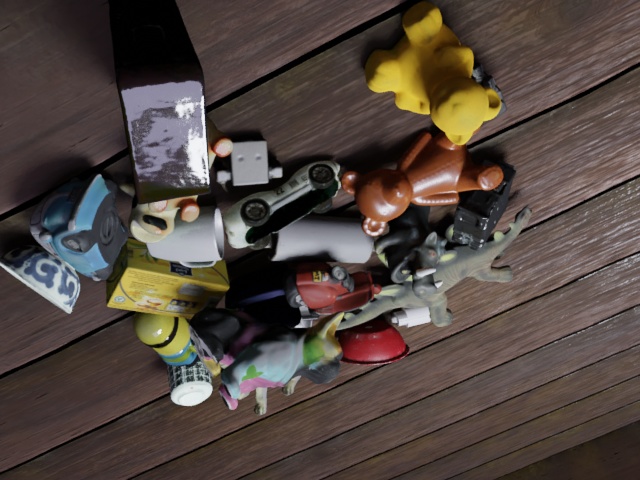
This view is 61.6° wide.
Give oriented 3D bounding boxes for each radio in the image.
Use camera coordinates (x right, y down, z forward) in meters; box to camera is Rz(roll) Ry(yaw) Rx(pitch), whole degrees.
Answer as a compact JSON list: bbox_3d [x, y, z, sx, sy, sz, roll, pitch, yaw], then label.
[{"bbox_3d":[-0.164,-0.154,0.536,0.073,0.230,0.131,-10,134,-17],"label":"radio"}]

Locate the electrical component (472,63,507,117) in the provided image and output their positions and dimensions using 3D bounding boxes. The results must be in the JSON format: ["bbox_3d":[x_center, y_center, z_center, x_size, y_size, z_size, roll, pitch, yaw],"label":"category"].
[{"bbox_3d":[0.240,-0.205,0.760,0.021,0.063,0.094,-30,138,12],"label":"electrical component"}]

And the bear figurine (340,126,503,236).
[{"bbox_3d":[0.141,-0.091,0.788,0.196,0.120,0.132,-24,-177,-17],"label":"bear figurine"}]

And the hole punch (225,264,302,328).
[{"bbox_3d":[-0.099,0.090,0.909,0.142,0.116,0.092,-20,135,5],"label":"hole punch"}]

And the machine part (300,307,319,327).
[{"bbox_3d":[-0.039,0.177,1.052,0.084,0.039,0.138,-2,105,-26],"label":"machine part"}]

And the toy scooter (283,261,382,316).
[{"bbox_3d":[0.026,0.079,0.877,0.135,0.075,0.183,-12,157,14],"label":"toy scooter"}]

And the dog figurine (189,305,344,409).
[{"bbox_3d":[-0.070,0.155,0.833,0.219,0.192,0.108,-23,153,-27],"label":"dog figurine"}]

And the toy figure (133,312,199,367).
[{"bbox_3d":[-0.263,0.170,0.951,0.082,0.089,0.179,-21,136,-6],"label":"toy figure"}]

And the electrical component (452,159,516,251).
[{"bbox_3d":[0.272,-0.064,0.882,0.134,0.058,0.114,-55,158,-18],"label":"electrical component"}]

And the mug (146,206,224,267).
[{"bbox_3d":[-0.201,-0.001,0.807,0.107,0.081,0.109,-2,142,-2],"label":"mug"}]

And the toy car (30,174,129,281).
[{"bbox_3d":[-0.330,-0.019,0.727,0.103,0.109,0.161,12,147,1],"label":"toy car"}]

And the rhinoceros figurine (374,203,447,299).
[{"bbox_3d":[0.149,0.005,0.865,0.112,0.190,0.073,-11,145,18],"label":"rhinoceros figurine"}]

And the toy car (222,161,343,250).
[{"bbox_3d":[-0.050,-0.053,0.789,0.202,0.056,0.073,-32,152,-21],"label":"toy car"}]

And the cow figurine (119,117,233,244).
[{"bbox_3d":[-0.198,-0.081,0.700,0.085,0.127,0.194,16,113,-35],"label":"cow figurine"}]

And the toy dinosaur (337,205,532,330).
[{"bbox_3d":[0.195,0.076,1.027,0.471,0.105,0.198,-40,128,23],"label":"toy dinosaur"}]

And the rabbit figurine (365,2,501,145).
[{"bbox_3d":[0.152,-0.182,0.671,0.122,0.173,0.162,-42,130,18],"label":"rabbit figurine"}]

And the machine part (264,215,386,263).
[{"bbox_3d":[-0.002,-0.003,0.877,0.243,0.079,0.079,3,134,-22],"label":"machine part"}]

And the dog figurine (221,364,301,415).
[{"bbox_3d":[-0.127,0.223,1.071,0.172,0.121,0.190,-42,126,-36],"label":"dog figurine"}]

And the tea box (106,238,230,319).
[{"bbox_3d":[-0.244,0.067,0.864,0.169,0.068,0.098,17,126,-33],"label":"tea box"}]

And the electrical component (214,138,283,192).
[{"bbox_3d":[-0.105,-0.105,0.755,0.102,0.045,0.078,-12,110,-12],"label":"electrical component"}]
